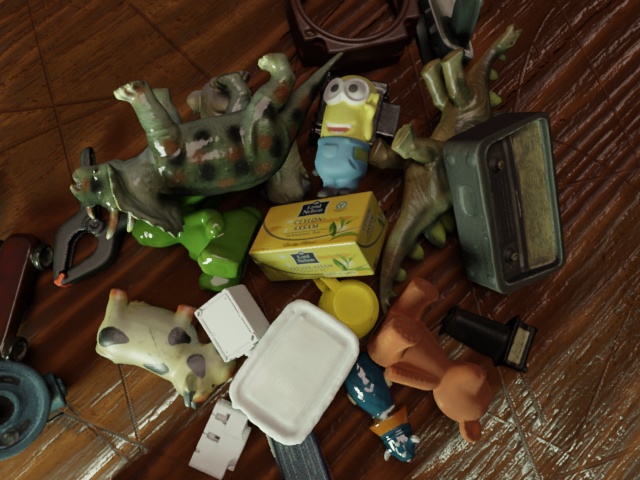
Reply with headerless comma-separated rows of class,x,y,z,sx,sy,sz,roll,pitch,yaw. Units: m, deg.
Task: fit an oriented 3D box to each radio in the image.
radio,0.256,-0.050,0.740,0.131,0.073,0.229,-22,108,-21

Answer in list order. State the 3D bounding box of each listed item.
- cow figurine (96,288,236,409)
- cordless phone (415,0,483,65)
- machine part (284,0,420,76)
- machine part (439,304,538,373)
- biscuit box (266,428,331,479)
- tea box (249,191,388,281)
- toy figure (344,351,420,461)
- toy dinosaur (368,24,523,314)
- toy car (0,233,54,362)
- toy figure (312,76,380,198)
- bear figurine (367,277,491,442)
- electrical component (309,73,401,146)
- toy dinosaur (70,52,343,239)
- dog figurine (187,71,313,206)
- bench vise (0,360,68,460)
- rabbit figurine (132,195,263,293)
cow figurine,-0.210,0.153,0.741,0.195,0.085,0.127,16,70,-1
cordless phone,0.204,-0.373,0.839,0.089,0.184,0.146,-12,77,-1
machine part,0.049,-0.383,0.885,0.201,0.087,0.201,-14,78,-6
machine part,0.247,0.138,0.790,0.139,0.039,0.084,19,84,0
biscuit box,-0.019,0.319,0.720,0.063,0.059,0.202,-18,77,-8
tea box,-0.002,-0.002,0.742,0.170,0.068,0.098,-8,44,30
toy figure,0.087,0.231,0.748,0.058,0.064,0.154,-25,82,-47
toy dinosaur,0.177,-0.102,0.787,0.198,0.105,0.471,32,90,-17
toy car,-0.443,0.088,0.762,0.089,0.053,0.202,4,72,3
toy figure,0.035,-0.147,0.773,0.082,0.089,0.180,6,91,-3
bear figurine,0.165,0.166,0.725,0.196,0.132,0.120,36,46,6
electrical component,0.057,-0.196,0.853,0.134,0.058,0.115,11,78,1
toy dinosaur,-0.126,-0.124,0.701,0.405,0.131,0.192,-17,102,-14
dog figurine,-0.103,-0.137,0.799,0.172,0.121,0.190,-5,77,-3
bench vise,-0.430,0.218,0.645,0.224,0.240,0.129,-12,73,-22
rabbit figurine,-0.177,-0.021,0.765,0.170,0.121,0.159,17,70,-2
